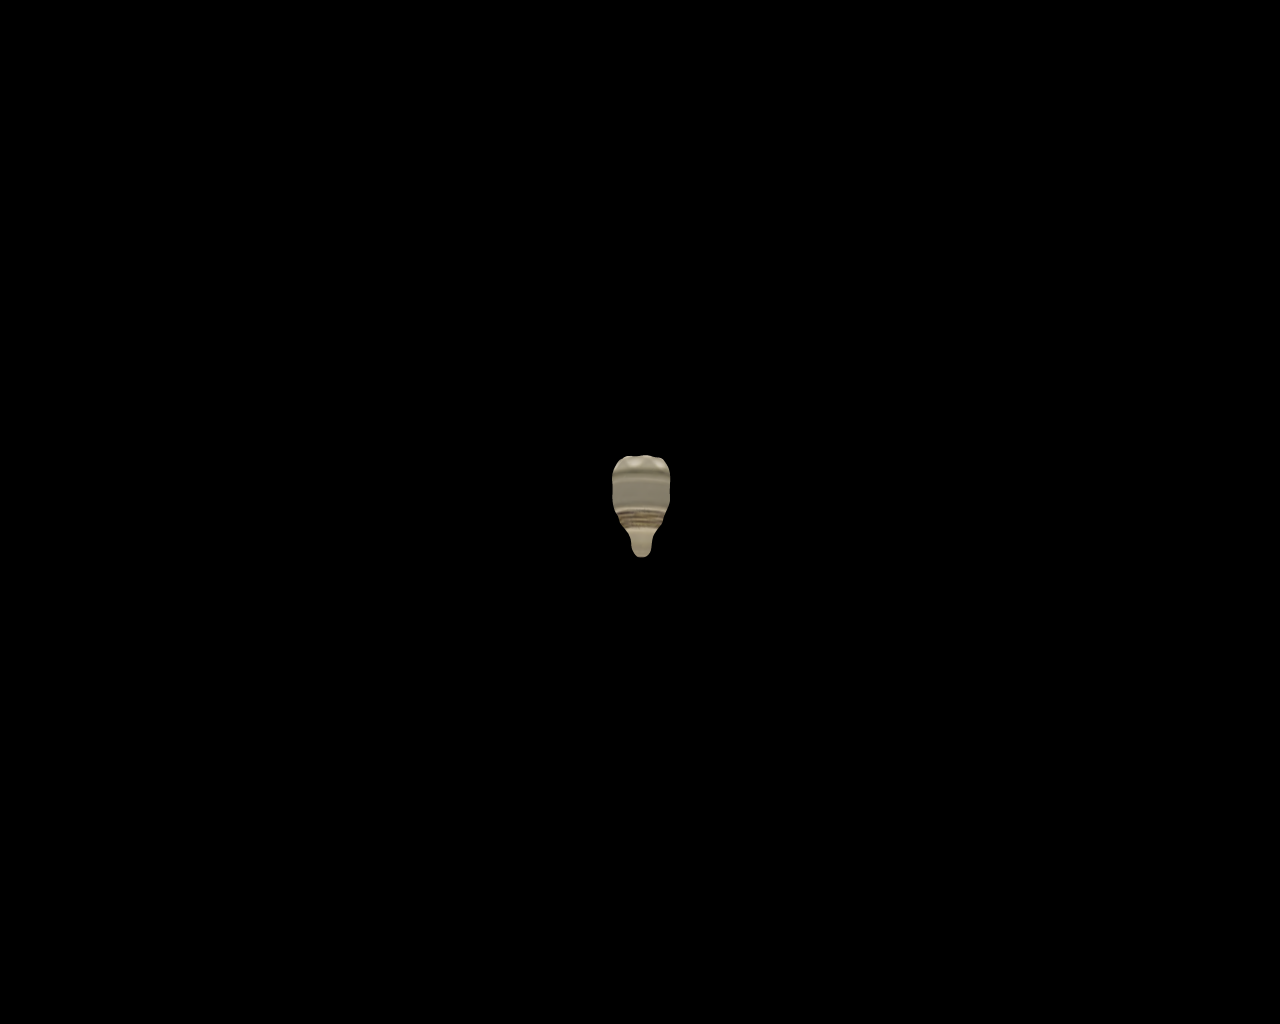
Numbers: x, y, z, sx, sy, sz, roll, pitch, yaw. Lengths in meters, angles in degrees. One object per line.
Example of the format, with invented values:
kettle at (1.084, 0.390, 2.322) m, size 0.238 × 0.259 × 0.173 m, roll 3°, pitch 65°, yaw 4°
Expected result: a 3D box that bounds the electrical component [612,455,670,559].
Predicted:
electrical component at (0.001, -0.003, 0.650) m, size 0.035 × 0.061 × 0.035 m, roll 0°, pitch -6°, yaw 0°
